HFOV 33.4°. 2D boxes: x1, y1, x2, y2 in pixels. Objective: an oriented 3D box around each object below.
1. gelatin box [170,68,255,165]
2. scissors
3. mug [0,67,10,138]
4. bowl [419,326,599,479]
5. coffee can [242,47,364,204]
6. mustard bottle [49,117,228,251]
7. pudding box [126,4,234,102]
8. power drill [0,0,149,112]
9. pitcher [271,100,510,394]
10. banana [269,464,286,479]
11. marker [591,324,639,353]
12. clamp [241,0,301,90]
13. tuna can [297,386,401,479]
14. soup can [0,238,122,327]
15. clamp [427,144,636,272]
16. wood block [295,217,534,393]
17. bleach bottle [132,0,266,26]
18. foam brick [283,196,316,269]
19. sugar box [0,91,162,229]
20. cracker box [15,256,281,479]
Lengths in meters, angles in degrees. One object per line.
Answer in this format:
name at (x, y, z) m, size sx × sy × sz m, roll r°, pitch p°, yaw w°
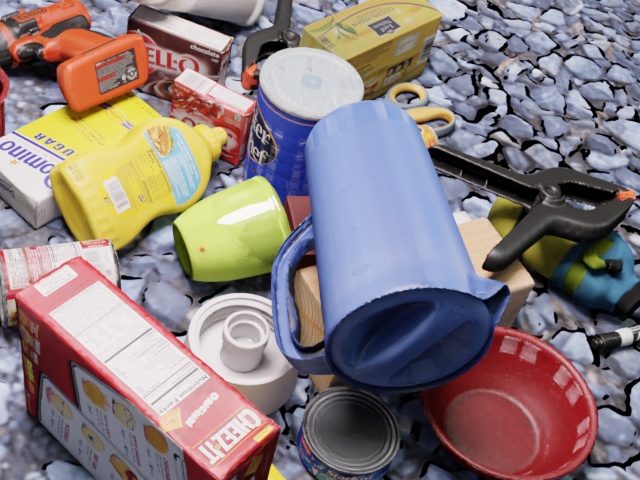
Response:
gelatin box at (-0.114, -0.128, 1.121) m, size 0.089 × 0.073 × 0.030 m, roll 28°, pitch 48°, yaw 11°
scissors at (0.056, -0.145, 1.218) m, size 0.201 × 0.016 × 0.096 m, roll -2°, pitch 48°, yaw -16°
mug at (-0.363, -0.129, 1.054) m, size 0.117 × 0.082 × 0.093 m, roll 31°, pitch 49°, yaw 13°
bowl at (0.160, 0.155, 0.944) m, size 0.162 × 0.055 × 0.162 m, roll 7°, pitch 47°, yaw -8°
coffee can at (-0.020, -0.108, 1.080) m, size 0.102 × 0.140 × 0.103 m, roll 7°, pitch 47°, yaw -8°
mustard bottle at (-0.164, -0.066, 1.046) m, size 0.191 × 0.058 × 0.096 m, roll -34°, pitch 105°, yaw -36°
pudding box at (-0.156, -0.195, 1.160) m, size 0.113 × 0.090 × 0.039 m, roll 19°, pitch 46°, yaw 3°
power drill at (-0.284, -0.192, 1.114) m, size 0.184 × 0.057 × 0.188 m, roll -33°, pitch 44°, yaw -33°
pitcher at (0.044, 0.000, 0.895) m, size 0.149 × 0.145 × 0.243 m, roll 10°, pitch 43°, yaw -21°
banana at (-0.014, 0.210, 0.860) m, size 0.198 × 0.037 × 0.069 m, roll 26°, pitch 59°, yaw 15°
marker at (0.323, 0.093, 1.066) m, size 0.121 × 0.020 × 0.020 m, roll -10°, pitch 52°, yaw -22°
clamp at (-0.043, -0.237, 1.260) m, size 0.120 × 0.039 × 0.171 m, roll 39°, pitch 51°, yaw 21°
tuna can at (0.024, 0.170, 0.912) m, size 0.086 × 0.034 × 0.086 m, roll 7°, pitch 47°, yaw -8°
soup can at (-0.233, 0.037, 0.946) m, size 0.102 × 0.069 × 0.068 m, roll -7°, pitch 51°, yaw -21°
clamp at (0.209, -0.041, 1.035) m, size 0.209 × 0.036 × 0.165 m, roll -7°, pitch 47°, yaw -26°
wood block at (0.081, 0.060, 0.988) m, size 0.205 × 0.090 × 0.091 m, roll -15°, pitch 55°, yaw -26°
bleach bottle at (-0.147, -0.280, 1.176) m, size 0.103 × 0.068 × 0.250 m, roll 24°, pitch 17°, yaw 12°
foam brick at (-0.007, 0.001, 1.046) m, size 0.053 × 0.051 × 0.078 m, roll 0°, pitch 49°, yaw -15°
sugar box at (-0.243, -0.090, 1.073) m, size 0.093 × 0.048 × 0.175 m, roll 39°, pitch 50°, yaw 20°
cracker box at (-0.136, 0.135, 0.815) m, size 0.214 × 0.164 × 0.072 m, roll 37°, pitch 53°, yaw 20°
